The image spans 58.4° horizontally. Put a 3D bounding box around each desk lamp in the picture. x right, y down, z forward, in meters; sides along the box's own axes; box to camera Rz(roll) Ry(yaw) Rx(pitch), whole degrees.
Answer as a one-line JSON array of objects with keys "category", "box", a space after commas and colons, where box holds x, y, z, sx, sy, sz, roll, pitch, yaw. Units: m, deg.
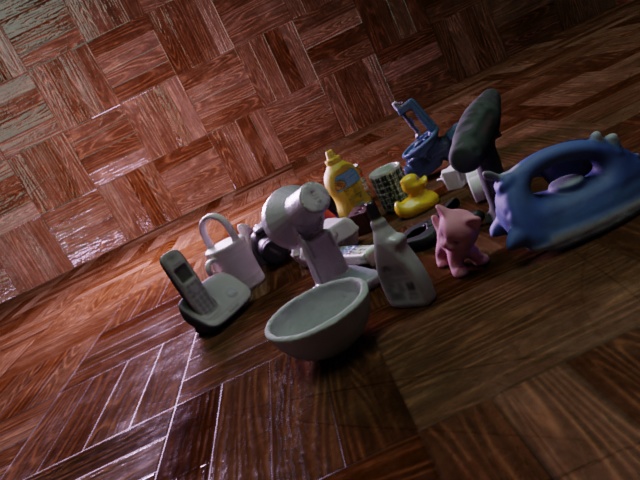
[{"category": "desk lamp", "box": [-0.004, -0.006, 1.046, 0.118, 0.214, 0.202, -32, 16, -22]}]

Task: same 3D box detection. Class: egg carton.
[{"category": "egg carton", "box": [0.012, 0.005, 1.269, 0.150, 0.069, 0.107, -32, 16, -23]}]

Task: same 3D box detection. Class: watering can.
[{"category": "watering can", "box": [-0.213, 0.023, 1.335, 0.100, 0.194, 0.173, -22, 15, 14]}]

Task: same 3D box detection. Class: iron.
[{"category": "iron", "box": [0.368, -0.084, 0.838, 0.258, 0.141, 0.118, -25, 15, 4]}]

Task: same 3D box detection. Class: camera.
[{"category": "camera", "box": [-0.139, 0.016, 1.420, 0.143, 0.101, 0.136, -28, 15, -7]}]

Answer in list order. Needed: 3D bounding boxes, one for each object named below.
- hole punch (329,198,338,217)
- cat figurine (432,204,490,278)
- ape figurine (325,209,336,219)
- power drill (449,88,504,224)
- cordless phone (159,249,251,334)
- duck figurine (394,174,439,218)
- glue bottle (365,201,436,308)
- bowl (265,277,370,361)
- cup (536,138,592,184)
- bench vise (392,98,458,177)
[{"category": "hole punch", "box": [0.007, -0.088, 1.551, 0.109, 0.091, 0.101, -30, 15, -14]}, {"category": "cat figurine", "box": [0.209, -0.010, 0.894, 0.067, 0.118, 0.127, -28, 15, -6]}, {"category": "ape figurine", "box": [0.004, -0.054, 1.440, 0.076, 0.092, 0.078, -18, 17, 29]}, {"category": "power drill", "box": [0.305, -0.145, 1.020, 0.075, 0.209, 0.230, -14, 19, 38]}, {"category": "cordless phone", "box": [-0.238, 0.086, 1.179, 0.094, 0.185, 0.148, -14, 19, 37]}, {"category": "duck figurine", "box": [0.207, -0.104, 1.284, 0.104, 0.086, 0.077, -29, 15, -10]}, {"category": "glue bottle", "box": [0.108, 0.020, 0.852, 0.078, 0.173, 0.037, -10, 22, 46]}, {"category": "bowl", "box": [0.008, 0.128, 0.845, 0.167, 0.075, 0.167, -24, 15, 7]}, {"category": "cup", "box": [0.399, -0.103, 0.944, 0.117, 0.095, 0.092, -14, 19, 38]}, {"category": "bench vise", "box": [0.290, -0.288, 1.508, 0.207, 0.220, 0.121, -27, 15, -3]}]
